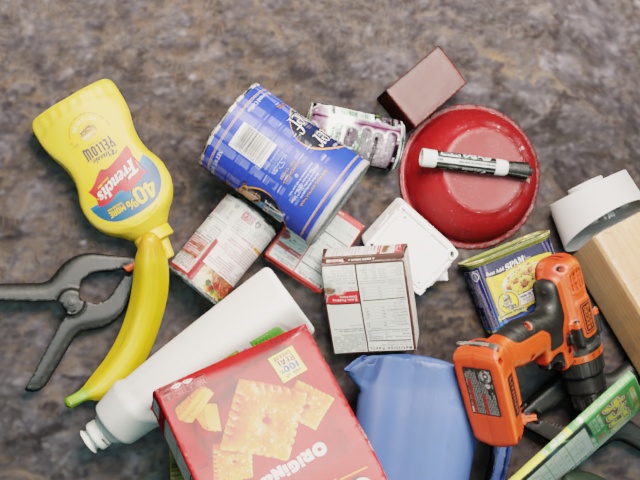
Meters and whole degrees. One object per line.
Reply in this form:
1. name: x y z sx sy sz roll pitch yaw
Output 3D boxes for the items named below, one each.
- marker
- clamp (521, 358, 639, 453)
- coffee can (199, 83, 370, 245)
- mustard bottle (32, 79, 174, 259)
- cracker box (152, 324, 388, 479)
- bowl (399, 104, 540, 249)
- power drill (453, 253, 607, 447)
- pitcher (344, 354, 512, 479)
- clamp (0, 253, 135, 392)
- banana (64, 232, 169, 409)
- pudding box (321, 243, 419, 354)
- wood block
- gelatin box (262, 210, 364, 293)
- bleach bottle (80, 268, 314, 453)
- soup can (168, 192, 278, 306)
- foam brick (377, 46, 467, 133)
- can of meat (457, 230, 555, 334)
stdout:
1. marker: 0.164 -0.079 1.113 0.121 0.020 0.020 6 86 -8
2. clamp: 0.318 0.193 1.167 0.210 0.036 0.164 -12 87 -9
3. coffee can: -0.036 -0.076 1.072 0.140 0.103 0.103 36 82 3
4. mustard bottle: -0.207 -0.061 1.096 0.096 0.058 0.191 -31 92 -7
5. cracker box: -0.041 0.207 0.994 0.164 0.072 0.214 -22 67 -18
6. bowl: 0.170 -0.072 1.153 0.162 0.055 0.162 1 87 -9
7. power drill: 0.218 0.128 1.065 0.187 0.057 0.184 -31 109 -41
8. pitcher: 0.100 0.240 1.080 0.149 0.144 0.243 5 82 29
9. clamp: -0.264 0.059 1.090 0.171 0.039 0.120 -40 101 -14
10. banana: -0.190 0.087 1.081 0.037 0.069 0.198 27 96 24
11. pudding box: 0.052 0.062 1.102 0.090 0.039 0.113 -4 117 11
12. wood block: 0.366 0.077 1.131 0.090 0.090 0.206 -25 76 -11
13. gelatin box: -0.008 0.002 1.136 0.073 0.030 0.089 34 83 -6
14. bleach bottle: -0.130 0.133 1.085 0.251 0.102 0.068 -36 64 -2
15. soup can: -0.100 0.010 1.102 0.068 0.068 0.102 39 82 -4
16. foam brick: 0.109 -0.161 1.151 0.078 0.053 0.051 -41 93 -7
17. can of meat: 0.212 0.046 1.151 0.102 0.057 0.084 -22 92 -9
